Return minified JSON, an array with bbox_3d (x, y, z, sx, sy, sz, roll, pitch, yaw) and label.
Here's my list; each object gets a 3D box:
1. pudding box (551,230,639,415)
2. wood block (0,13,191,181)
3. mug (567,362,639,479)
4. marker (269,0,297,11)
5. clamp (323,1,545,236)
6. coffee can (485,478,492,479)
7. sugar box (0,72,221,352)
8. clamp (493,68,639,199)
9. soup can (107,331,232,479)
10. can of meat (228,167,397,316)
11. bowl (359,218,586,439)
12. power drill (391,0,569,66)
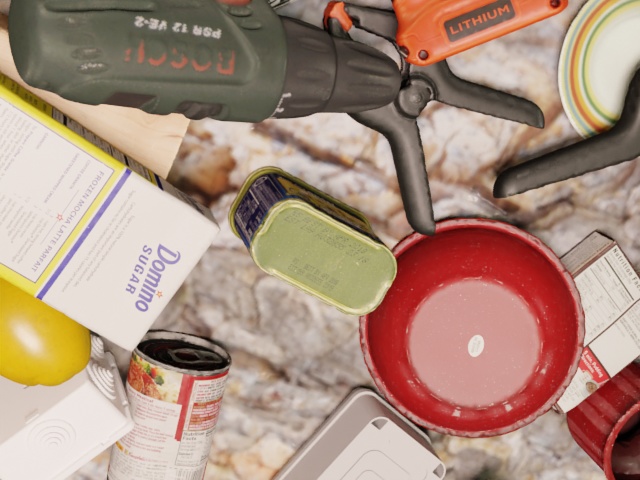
[{"bbox_3d":[0.194,0.062,0.798,0.113,0.039,0.090,-39,107,-2],"label":"pudding box"},{"bbox_3d":[-0.191,-0.085,0.641,0.206,0.090,0.091,21,100,-18],"label":"wood block"},{"bbox_3d":[0.248,0.134,0.807,0.117,0.081,0.093,-41,110,1],"label":"mug"},{"bbox_3d":[-0.039,-0.154,0.692,0.121,0.020,0.020,-25,110,-5],"label":"marker"},{"bbox_3d":[0.058,-0.087,0.723,0.171,0.039,0.120,36,88,-14],"label":"clamp"},{"bbox_3d":[0.097,0.257,0.784,0.140,0.103,0.103,-32,110,-8],"label":"coffee can"},{"bbox_3d":[-0.154,-0.021,0.597,0.176,0.048,0.093,35,97,-24],"label":"sugar box"},{"bbox_3d":[0.229,-0.067,0.744,0.164,0.036,0.210,29,94,-14],"label":"clamp"},{"bbox_3d":[-0.104,0.122,0.732,0.068,0.068,0.102,10,104,-15],"label":"soup can"},{"bbox_3d":[-0.005,0.001,0.711,0.102,0.084,0.057,28,98,-19],"label":"can of meat"},{"bbox_3d":[0.106,0.067,0.742,0.162,0.055,0.162,1,96,7],"label":"bowl"},{"bbox_3d":[0.082,-0.213,0.642,0.185,0.057,0.187,-21,99,15],"label":"power drill"}]
